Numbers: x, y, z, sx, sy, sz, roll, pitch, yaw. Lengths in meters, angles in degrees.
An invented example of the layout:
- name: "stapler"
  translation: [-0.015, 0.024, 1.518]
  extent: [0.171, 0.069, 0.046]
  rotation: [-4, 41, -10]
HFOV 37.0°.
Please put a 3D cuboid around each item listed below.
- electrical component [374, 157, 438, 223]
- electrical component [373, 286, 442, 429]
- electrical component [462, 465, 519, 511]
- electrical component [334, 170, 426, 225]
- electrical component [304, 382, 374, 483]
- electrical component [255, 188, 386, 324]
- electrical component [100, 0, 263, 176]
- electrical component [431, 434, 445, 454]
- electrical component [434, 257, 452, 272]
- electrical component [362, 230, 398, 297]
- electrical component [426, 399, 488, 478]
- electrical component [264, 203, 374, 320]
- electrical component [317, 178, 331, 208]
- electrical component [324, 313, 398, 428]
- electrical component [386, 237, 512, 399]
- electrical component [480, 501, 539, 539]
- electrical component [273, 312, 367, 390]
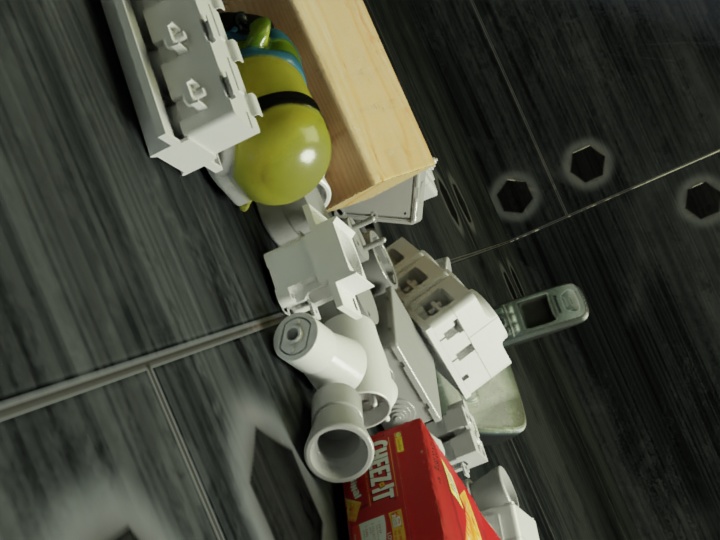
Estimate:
- name: "electrical component"
  translation: [0.038, -0.105, 1.174]
  extent: [0.061, 0.096, 0.061]
  rotation: [44, 25, -59]
- name: "electrical component"
  translation: [0.025, 0.077, 0.893]
  extent: [0.099, 0.048, 0.099]
  rotation: [60, 14, -28]
- name: "electrical component"
  translation: [0.114, 0.212, 0.997]
  extent: [0.045, 0.055, 0.045]
  rotation: [59, 14, -25]
- name: "electrical component"
  translation: [0.015, -0.080, 1.056]
  extent: [0.061, 0.096, 0.061]
  rotation: [-29, 124, -78]
- name: "electrical component"
  translation: [-0.015, 0.102, 0.701]
  extent: [0.044, 0.044, 0.065]
  rotation: [61, 8, -22]
- name: "electrical component"
  translation: [-0.017, -0.017, 0.833]
  extent: [0.138, 0.074, 0.052]
  rotation: [62, 13, -17]
- name: "electrical component"
  translation: [-0.111, -0.131, 0.674]
  extent: [0.121, 0.063, 0.079]
  rotation: [70, 13, 16]
- name: "electrical component"
  translation: [0.046, 0.156, 0.844]
  extent: [0.043, 0.043, 0.062]
  rotation: [61, 15, -23]
- name: "electrical component"
  translation: [0.063, 0.011, 1.135]
  extent: [0.044, 0.065, 0.044]
  rotation: [-5, 90, -79]
- name: "electrical component"
  translation: [0.000, 0.000, 0.934]
  extent: [0.055, 0.047, 0.055]
  rotation: [60, 14, -25]
- name: "electrical component"
  translation: [0.076, 0.154, 0.945]
  extent: [0.048, 0.055, 0.066]
  rotation: [47, 23, -57]
- name: "electrical component"
  translation: [-0.031, -0.001, 0.767]
  extent: [0.042, 0.064, 0.081]
  rotation: [40, 28, -66]
- name: "electrical component"
  translation: [-0.049, -0.077, 0.878]
  extent: [0.045, 0.045, 0.055]
  rotation: [54, 17, -43]
- name: "electrical component"
  translation: [0.003, 0.084, 0.801]
  extent: [0.079, 0.043, 0.077]
  rotation: [55, 17, -42]
- name: "electrical component"
  translation: [0.071, 0.039, 1.002]
  extent: [0.089, 0.062, 0.150]
  rotation: [58, -8, -31]
- name: "electrical component"
  translation: [0.119, 0.244, 0.936]
  extent: [0.096, 0.062, 0.061]
  rotation: [46, 30, -58]
- name: "electrical component"
  translation: [-0.029, 0.055, 0.728]
  extent: [0.065, 0.044, 0.044]
  rotation: [42, 27, -52]
